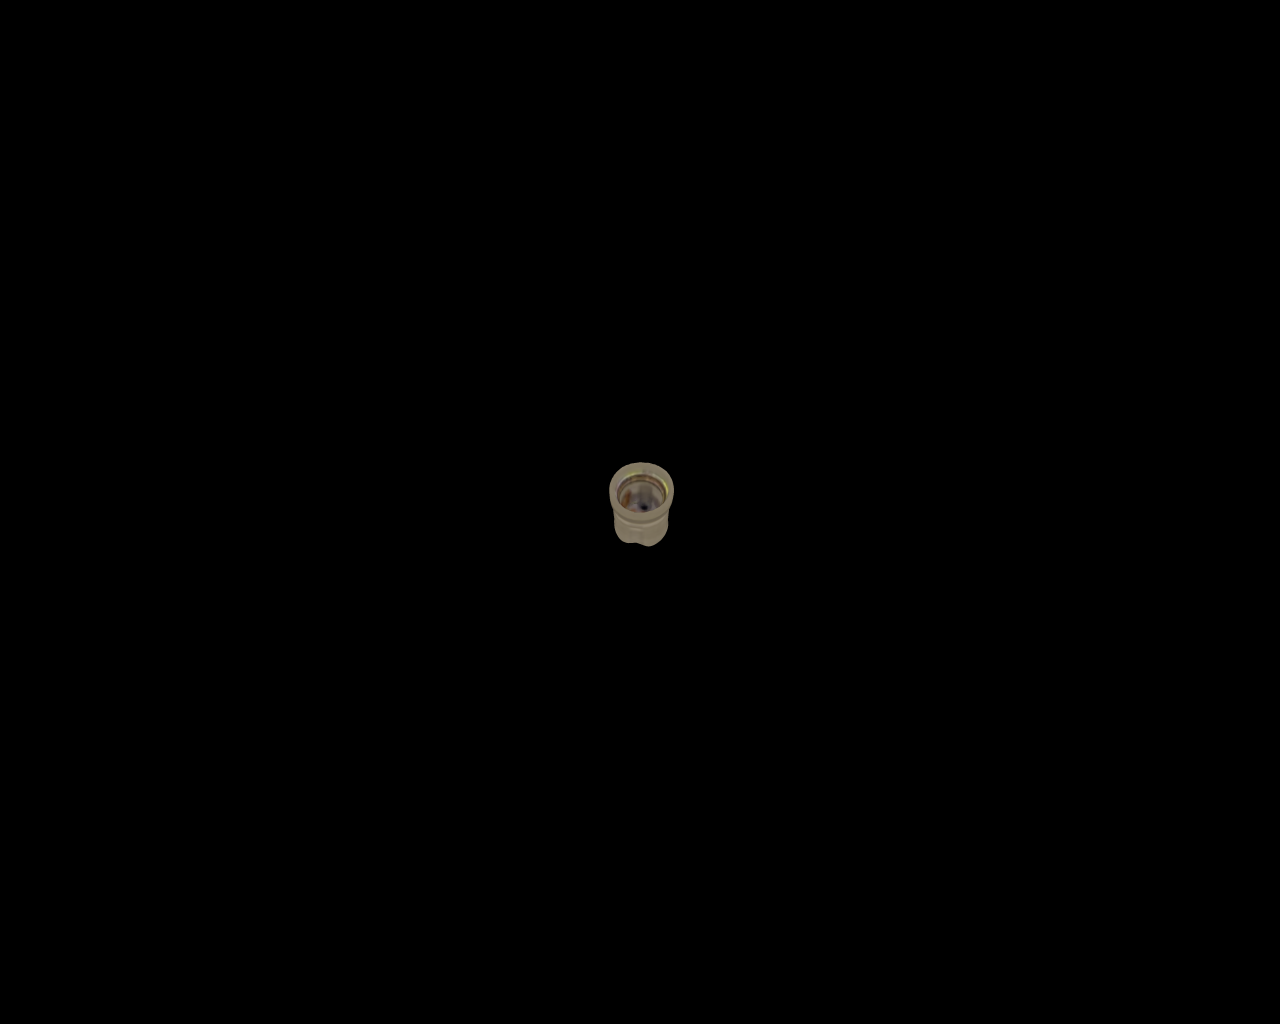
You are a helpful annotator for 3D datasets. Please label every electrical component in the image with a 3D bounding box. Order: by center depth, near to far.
[{"bbox_3d":[0.001,-0.003,0.650,0.040,0.040,0.046,0,-34,0],"label":"electrical component"}]
